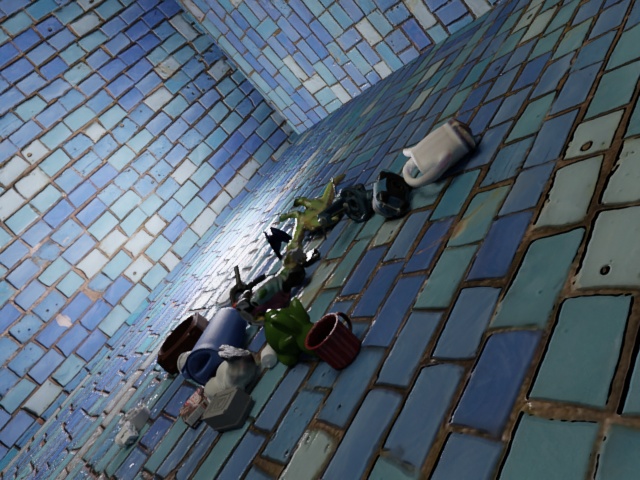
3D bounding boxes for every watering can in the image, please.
[{"bbox_3d":[0.326,-0.260,1.472,0.222,0.103,0.354,-37,18,19],"label":"watering can"}]

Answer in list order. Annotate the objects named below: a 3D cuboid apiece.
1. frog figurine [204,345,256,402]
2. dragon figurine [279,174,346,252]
[{"bbox_3d":[-0.230,0.363,1.324,0.138,0.122,0.159,12,93,61],"label":"frog figurine"},{"bbox_3d":[0.006,-0.094,1.873,0.414,0.120,0.245,-46,34,-13],"label":"dragon figurine"}]
